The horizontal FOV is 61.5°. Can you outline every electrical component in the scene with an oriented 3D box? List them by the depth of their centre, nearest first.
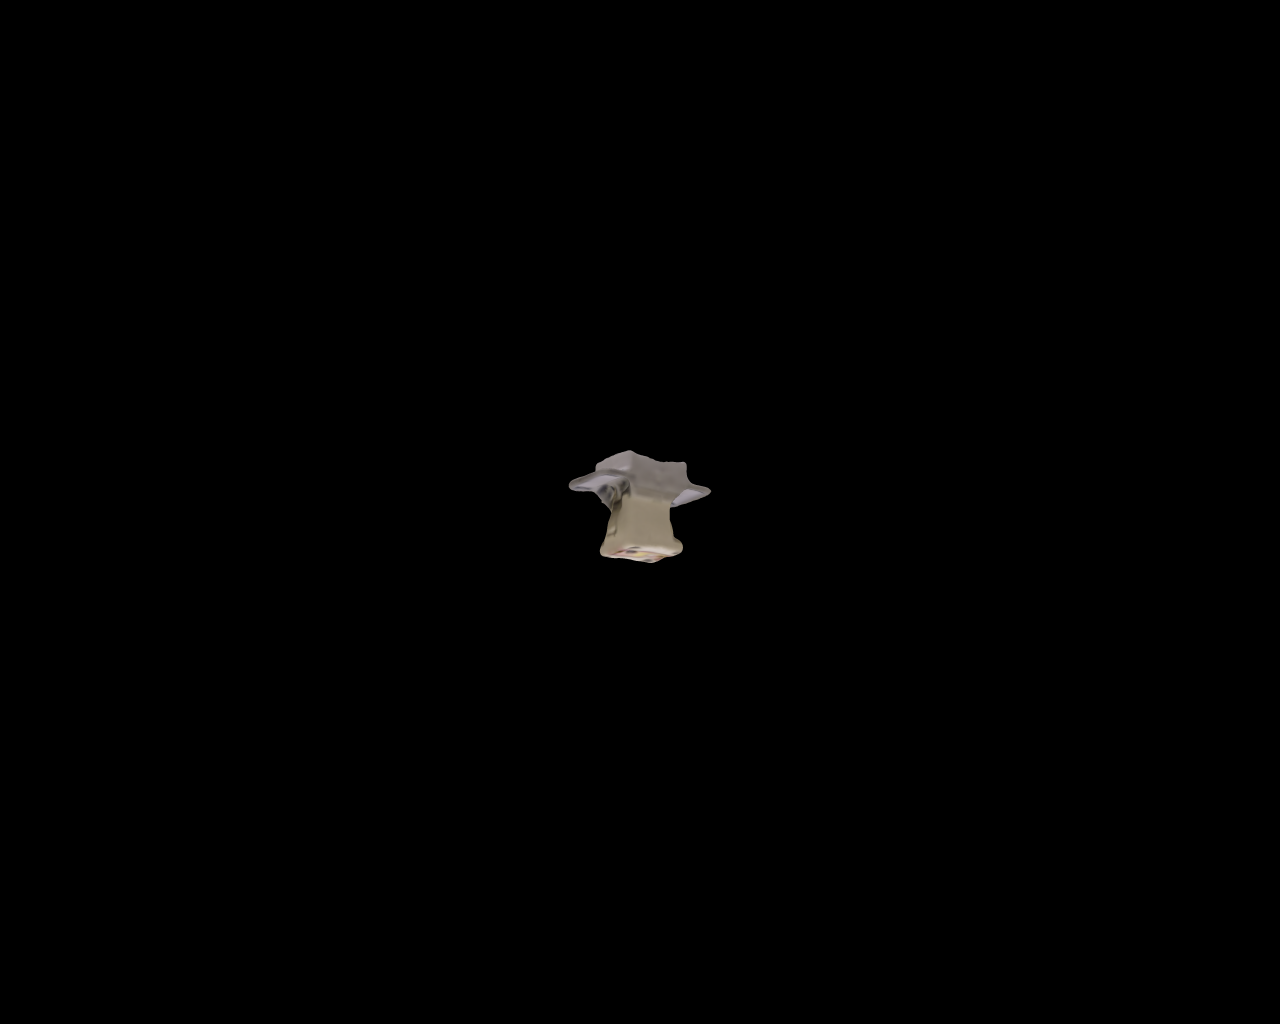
[{"bbox_3d":[0.001,-0.003,0.650,0.081,0.064,0.042,10,-18,-33],"label":"electrical component"}]
